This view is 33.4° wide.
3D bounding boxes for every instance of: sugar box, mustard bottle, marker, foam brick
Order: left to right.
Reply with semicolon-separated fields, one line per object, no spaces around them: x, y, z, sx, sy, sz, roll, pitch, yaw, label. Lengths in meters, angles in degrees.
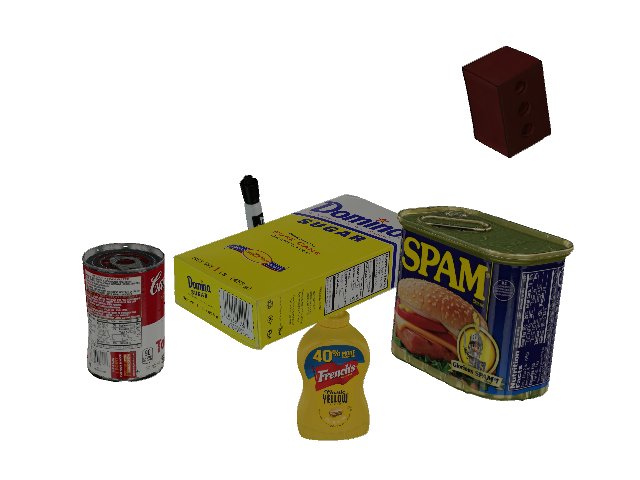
-0.066;-0.013;1.110;0.020;0.121;0.020;-6;31;3;marker
-0.010;0.017;0.782;0.175;0.048;0.093;-24;36;-38;sugar box
0.017;0.167;1.406;0.096;0.192;0.058;-1;16;-5;mustard bottle
0.168;-0.125;0.958;0.053;0.078;0.051;-30;37;-16;foam brick

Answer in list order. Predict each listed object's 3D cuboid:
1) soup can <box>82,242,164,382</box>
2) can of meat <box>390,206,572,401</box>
-0.166;0.061;0.904;0.068;0.102;0.068;2;19;-1;soup can
0.085;0.033;0.591;0.057;0.084;0.102;-7;18;-35;can of meat
